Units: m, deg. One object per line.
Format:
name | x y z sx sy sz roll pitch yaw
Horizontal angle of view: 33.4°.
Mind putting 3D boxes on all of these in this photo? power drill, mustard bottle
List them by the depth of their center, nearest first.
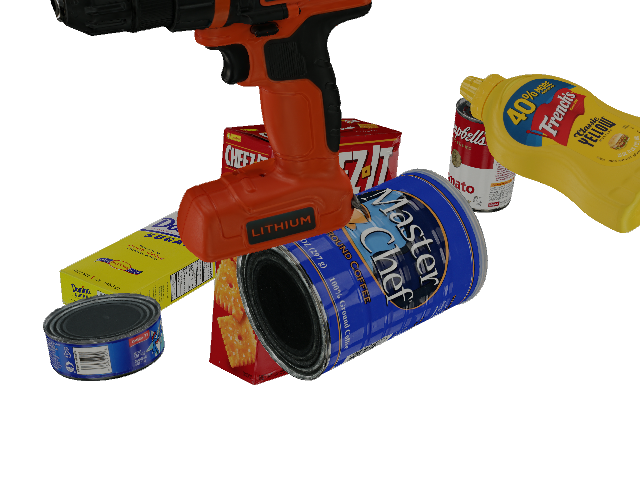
power drill | -0.046 -0.081 0.580 0.184 0.188 0.057 -14 39 -19
mustard bottle | 0.193 -0.086 0.864 0.192 0.096 0.058 34 -26 30

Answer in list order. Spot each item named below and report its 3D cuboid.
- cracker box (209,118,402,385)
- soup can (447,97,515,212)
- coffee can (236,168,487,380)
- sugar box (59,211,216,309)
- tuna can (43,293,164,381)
cracker box | -0.012 0.005 0.952 0.072 0.214 0.163 21 22 41
soup can | 0.165 -0.088 1.079 0.068 0.102 0.068 2 31 -1
coffee can | 0.028 0.021 0.730 0.140 0.103 0.103 -24 12 -30
sugar box | -0.171 0.026 1.099 0.093 0.048 0.175 19 34 29
tuna can | -0.158 0.070 0.787 0.086 0.034 0.086 -4 20 1
